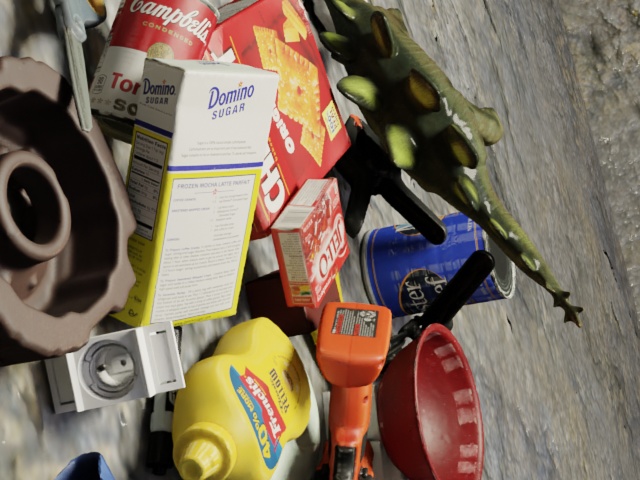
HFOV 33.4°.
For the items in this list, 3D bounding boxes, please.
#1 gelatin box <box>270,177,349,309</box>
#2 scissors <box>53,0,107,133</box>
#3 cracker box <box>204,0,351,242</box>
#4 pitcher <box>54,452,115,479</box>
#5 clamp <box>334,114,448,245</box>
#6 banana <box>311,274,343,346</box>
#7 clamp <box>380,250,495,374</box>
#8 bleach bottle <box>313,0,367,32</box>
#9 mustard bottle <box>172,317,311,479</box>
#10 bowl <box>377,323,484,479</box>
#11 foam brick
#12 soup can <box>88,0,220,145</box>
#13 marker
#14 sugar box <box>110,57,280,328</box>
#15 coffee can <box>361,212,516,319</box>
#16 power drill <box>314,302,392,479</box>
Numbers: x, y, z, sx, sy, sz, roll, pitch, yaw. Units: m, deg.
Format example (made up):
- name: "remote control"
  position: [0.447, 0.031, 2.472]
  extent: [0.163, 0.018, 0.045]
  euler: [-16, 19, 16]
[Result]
- name: "gelatin box"
  position: [-0.006, 0.001, 0.858]
  extent: [0.089, 0.030, 0.073]
  euler: [-57, 142, -54]
- name: "scissors"
  position: [-0.154, -0.133, 0.697]
  extent: [0.202, 0.016, 0.096]
  euler: [69, 10, 24]
- name: "cracker box"
  position: [-0.057, -0.110, 0.895]
  extent: [0.164, 0.072, 0.213]
  euler: [69, 26, -18]
- name: "pitcher"
  position: [-0.077, 0.227, 0.630]
  extent: [0.149, 0.145, 0.242]
  euler: [-58, 152, 0]
- name: "clamp"
  position: [0.066, -0.059, 1.108]
  extent: [0.120, 0.039, 0.171]
  euler: [16, 44, -30]
- name: "banana"
  position: [0.011, 0.052, 0.989]
  extent: [0.069, 0.037, 0.198]
  euler: [-17, 102, -47]
- name: "clamp"
  position: [0.094, 0.102, 1.077]
  extent: [0.036, 0.164, 0.210]
  euler: [46, -22, 15]
- name: "bleach bottle"
  position: [0.002, -0.322, 1.139]
  extent: [0.102, 0.068, 0.251]
  euler: [-66, 139, -54]
- name: "mustard bottle"
  position: [-0.059, 0.125, 0.759]
  extent: [0.191, 0.058, 0.096]
  euler: [-41, 112, -72]
- name: "bowl"
  position: [0.094, 0.159, 0.960]
  extent: [0.162, 0.055, 0.162]
  euler: [39, 45, -53]
- name: "foam brick"
  position: [-0.021, 0.051, 0.920]
  extent: [0.078, 0.051, 0.053]
  euler: [-20, 98, -65]
- name: "soup can"
  position: [-0.117, -0.120, 0.735]
  extent: [0.068, 0.069, 0.102]
  euler: [33, 73, -58]
- name: "marker"
  position: [-0.108, 0.104, 0.745]
  extent: [0.020, 0.020, 0.121]
  euler: [41, 43, -53]
- name: "sugar box"
  position: [-0.086, -0.031, 0.716]
  extent: [0.093, 0.048, 0.176]
  euler: [-7, 112, -51]
- name: "coffee can"
  position: [0.128, 0.025, 1.150]
  extent: [0.102, 0.140, 0.103]
  euler: [40, 44, -54]
- name: "power drill"
  position: [0.020, 0.157, 0.847]
  extent: [0.184, 0.057, 0.188]
  euler: [-80, 175, -67]
